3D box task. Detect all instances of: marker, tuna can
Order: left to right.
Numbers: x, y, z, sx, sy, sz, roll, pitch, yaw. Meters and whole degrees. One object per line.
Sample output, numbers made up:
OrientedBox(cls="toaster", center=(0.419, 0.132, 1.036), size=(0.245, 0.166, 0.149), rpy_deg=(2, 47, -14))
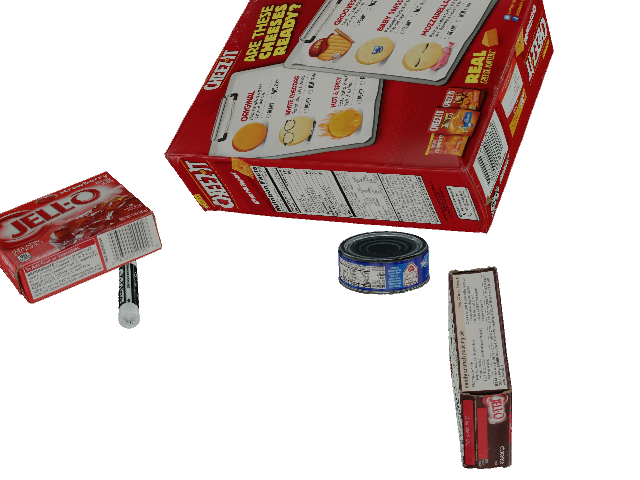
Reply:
OrientedBox(cls="marker", center=(-0.182, 0.039, 1.012), size=(0.020, 0.020, 0.121), rpy_deg=(0, 34, -11))
OrientedBox(cls="tuna can", center=(0.059, 0.019, 0.994), size=(0.086, 0.034, 0.086), rpy_deg=(-3, 19, 1))

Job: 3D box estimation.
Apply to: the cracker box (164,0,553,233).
OrientedBox(cls="cracker box", center=(0.029, -0.091, 0.708), size=(0.214, 0.164, 0.072), rpy_deg=(5, -35, 29))

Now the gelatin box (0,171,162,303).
OrientedBox(cls="gelatin box", center=(-0.152, -0.004, 0.646), size=(0.089, 0.030, 0.073), rpy_deg=(-24, 34, -23))

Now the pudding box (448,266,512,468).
OrientedBox(cls="pudding box", center=(0.112, 0.089, 0.750), size=(0.039, 0.113, 0.090), rpy_deg=(-5, -45, 4))
